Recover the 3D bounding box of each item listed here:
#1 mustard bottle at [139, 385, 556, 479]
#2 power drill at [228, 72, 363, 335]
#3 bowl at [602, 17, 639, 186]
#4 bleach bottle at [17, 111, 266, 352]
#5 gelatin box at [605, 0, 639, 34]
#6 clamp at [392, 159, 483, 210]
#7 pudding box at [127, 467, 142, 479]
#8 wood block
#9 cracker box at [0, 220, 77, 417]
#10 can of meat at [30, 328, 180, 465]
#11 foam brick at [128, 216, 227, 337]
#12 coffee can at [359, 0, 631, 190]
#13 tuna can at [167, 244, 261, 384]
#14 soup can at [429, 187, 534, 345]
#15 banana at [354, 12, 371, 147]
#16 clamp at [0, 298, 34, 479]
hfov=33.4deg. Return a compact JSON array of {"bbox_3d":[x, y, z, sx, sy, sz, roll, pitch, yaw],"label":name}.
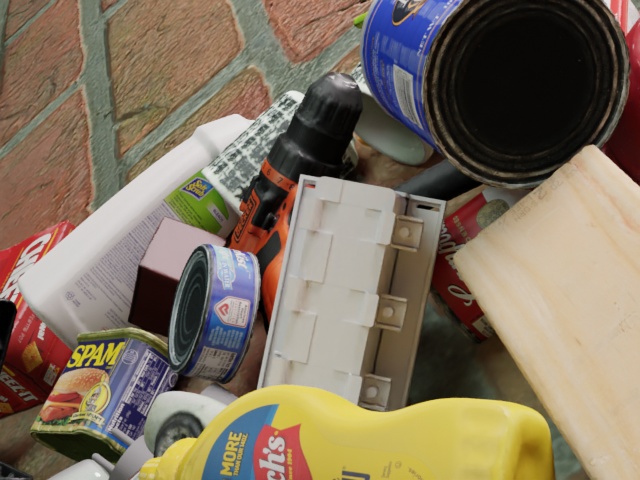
[{"bbox_3d":[-0.002,0.109,0.443,0.192,0.058,0.096,-1,79,36],"label":"mustard bottle"},{"bbox_3d":[-0.004,0.001,0.678,0.185,0.057,0.188,-65,22,21],"label":"power drill"},{"bbox_3d":[0.211,-0.090,0.539,0.162,0.055,0.162,-19,45,20],"label":"bowl"},{"bbox_3d":[-0.118,-0.011,0.868,0.250,0.102,0.068,-41,36,-6],"label":"bleach bottle"},{"bbox_3d":[0.162,-0.114,0.694,0.089,0.030,0.073,-22,37,36],"label":"gelatin box"},{"bbox_3d":[0.118,-0.076,0.657,0.172,0.039,0.120,-4,75,34],"label":"clamp"},{"bbox_3d":[-0.090,0.190,0.563,0.090,0.039,0.114,-42,63,7],"label":"pudding box"},{"bbox_3d":[0.143,0.057,0.439,0.090,0.090,0.206,-40,30,10],"label":"wood block"},{"bbox_3d":[-0.309,0.087,0.991,0.214,0.072,0.164,-21,37,34],"label":"cracker box"},{"bbox_3d":[-0.155,0.116,0.776,0.102,0.057,0.084,-10,47,47],"label":"can of meat"},{"bbox_3d":[-0.106,0.031,0.789,0.078,0.051,0.053,112,179,-52],"label":"foam brick"},{"bbox_3d":[0.085,-0.093,0.560,0.103,0.102,0.140,-42,19,5],"label":"coffee can"},{"bbox_3d":[-0.068,0.046,0.675,0.086,0.033,0.086,-167,90,-70],"label":"tuna can"},{"bbox_3d":[0.107,0.001,0.578,0.102,0.068,0.068,-37,30,12],"label":"soup can"},{"bbox_3d":[0.059,-0.149,0.866,0.070,0.037,0.197,-48,23,32],"label":"banana"},{"bbox_3d":[-0.274,0.170,0.827,0.210,0.036,0.164,-53,41,31],"label":"clamp"}]
